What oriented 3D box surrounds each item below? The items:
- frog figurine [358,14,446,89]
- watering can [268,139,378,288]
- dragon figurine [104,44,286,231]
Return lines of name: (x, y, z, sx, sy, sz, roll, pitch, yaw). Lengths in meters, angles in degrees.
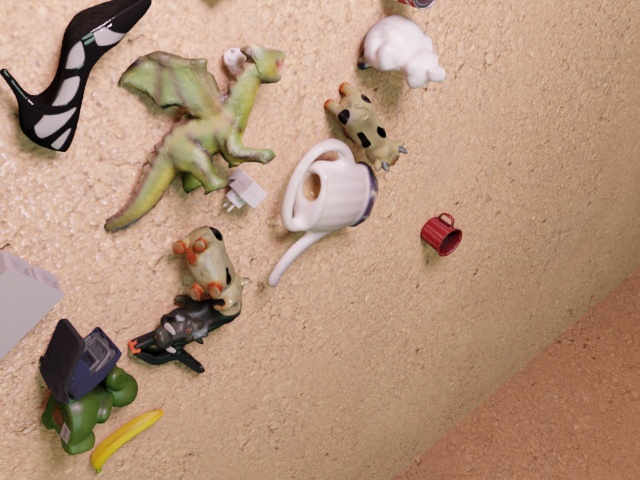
frog figurine: (0.163, -0.355, 0.977, 0.138, 0.162, 0.120, -15, 128, -31)
watering can: (0.003, -0.056, 1.112, 0.225, 0.105, 0.341, -4, 123, -40)
dragon figurine: (-0.226, -0.187, 0.840, 0.411, 0.124, 0.238, -27, 118, -2)
